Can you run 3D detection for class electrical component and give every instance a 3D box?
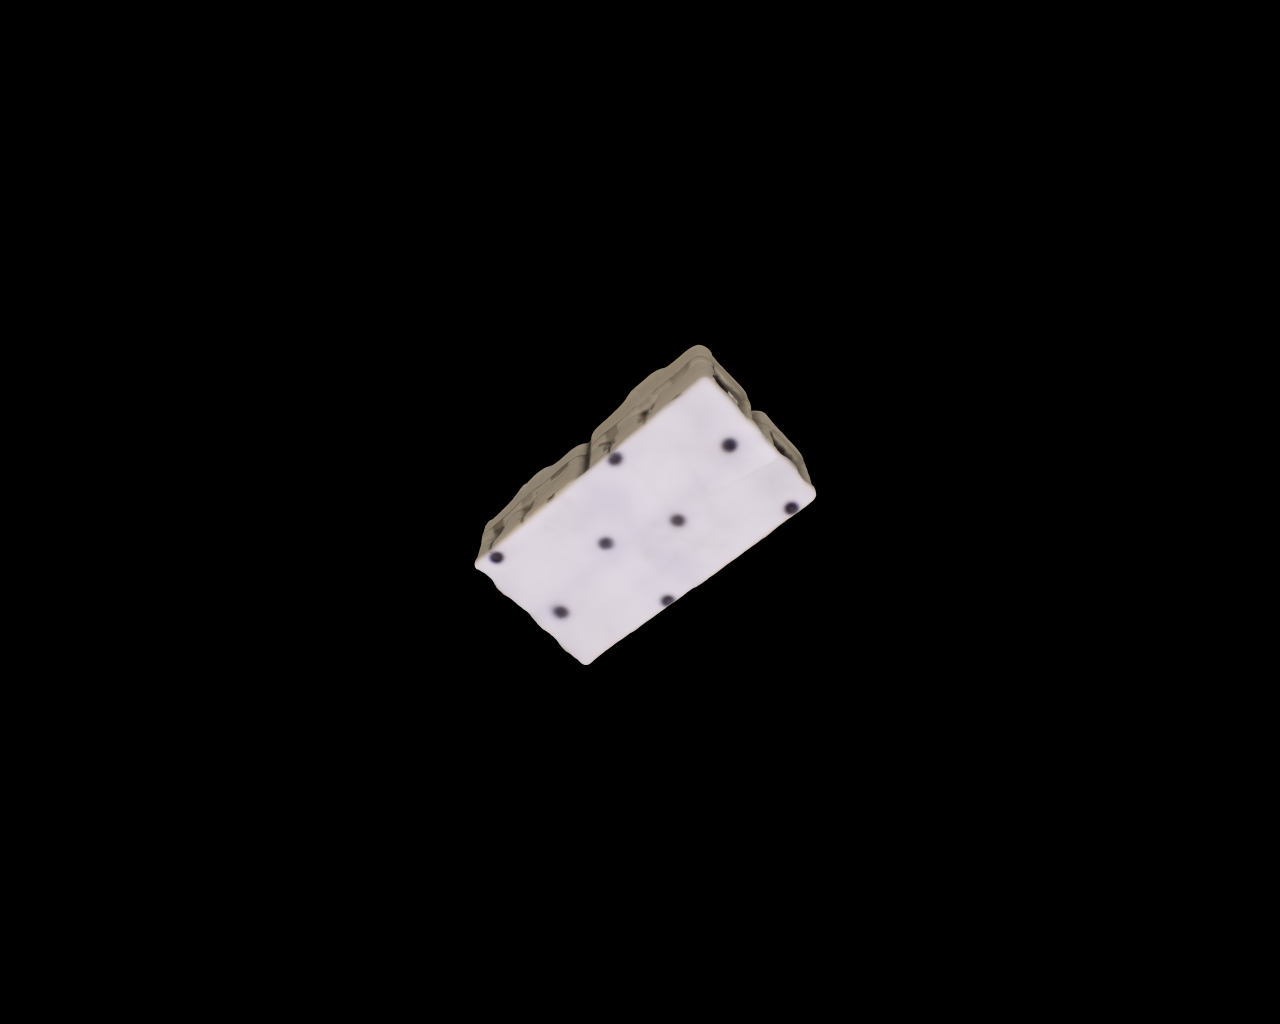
[{"bbox_3d":[0.001,-0.003,0.650,0.186,0.105,0.060,-38,22,18],"label":"electrical component"}]
